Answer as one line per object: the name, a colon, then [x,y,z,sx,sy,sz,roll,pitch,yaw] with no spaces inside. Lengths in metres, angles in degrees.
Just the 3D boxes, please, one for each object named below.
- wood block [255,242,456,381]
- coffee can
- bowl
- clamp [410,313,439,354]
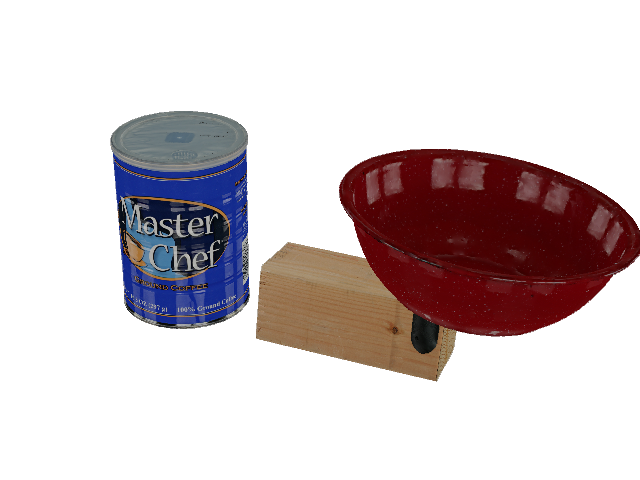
wood block: [0.042,0.076,1.169,0.206,0.091,0.090,12,22,16]
coffee can: [-0.107,-0.017,0.831,0.103,0.140,0.103,1,28,-1]
bowl: [0.087,0.005,0.579,0.162,0.055,0.162,6,26,-3]
clamp: [0.105,0.018,0.978,0.039,0.171,0.120,-12,13,35]
